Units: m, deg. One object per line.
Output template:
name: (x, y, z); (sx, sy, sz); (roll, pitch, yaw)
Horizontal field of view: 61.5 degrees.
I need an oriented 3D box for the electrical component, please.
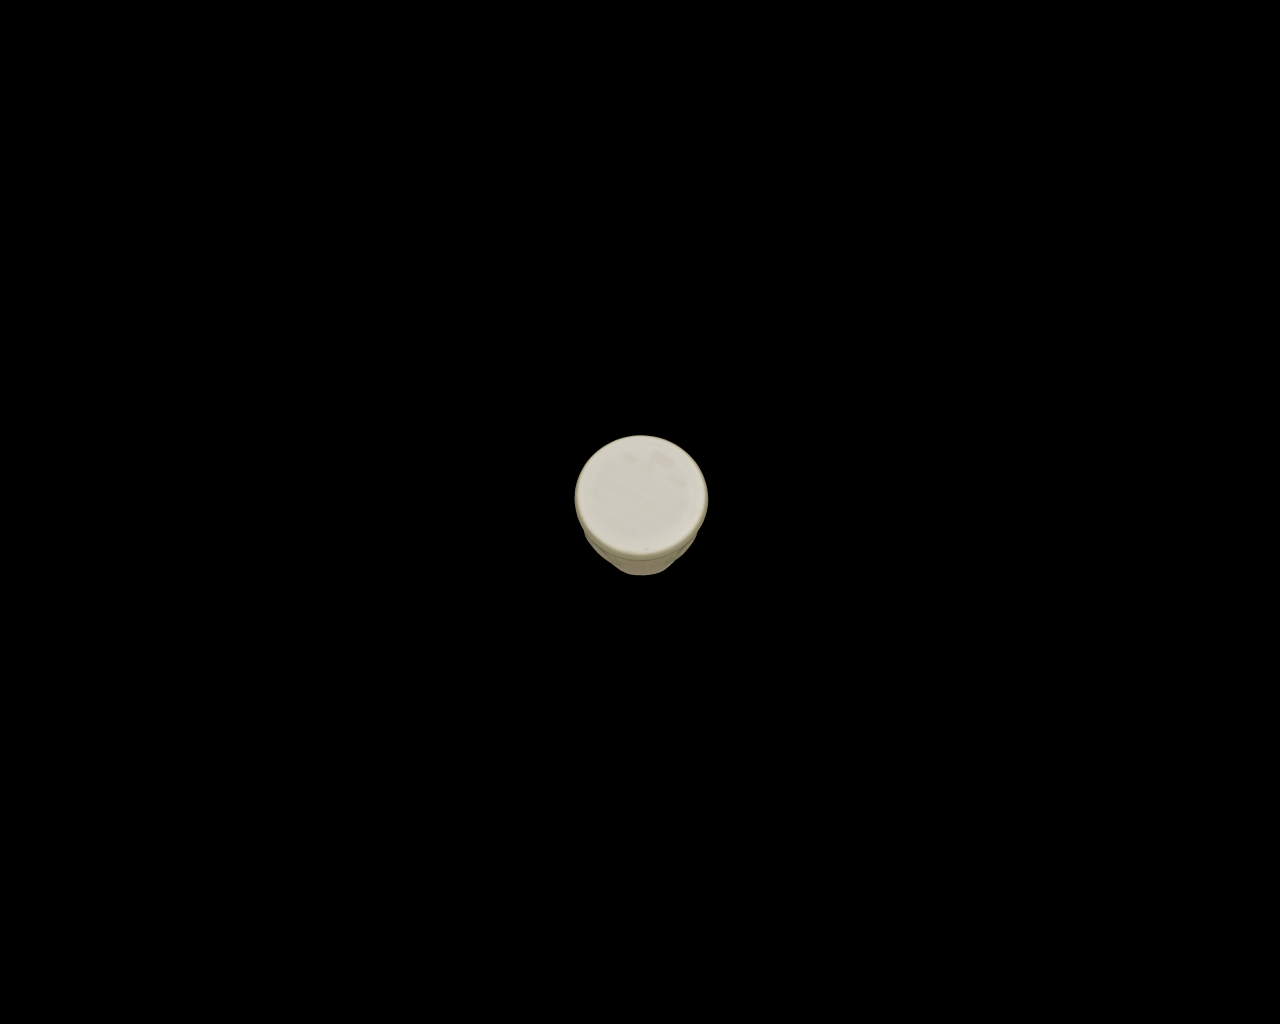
electrical component: (0.001, -0.003, 0.650); (0.080, 0.080, 0.051); (0, -21, 0)
